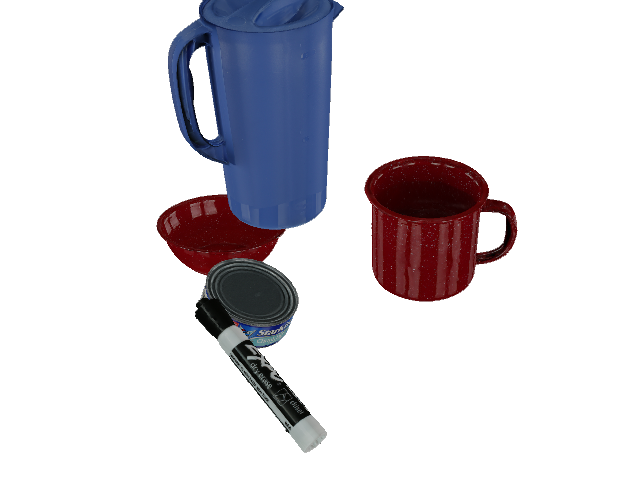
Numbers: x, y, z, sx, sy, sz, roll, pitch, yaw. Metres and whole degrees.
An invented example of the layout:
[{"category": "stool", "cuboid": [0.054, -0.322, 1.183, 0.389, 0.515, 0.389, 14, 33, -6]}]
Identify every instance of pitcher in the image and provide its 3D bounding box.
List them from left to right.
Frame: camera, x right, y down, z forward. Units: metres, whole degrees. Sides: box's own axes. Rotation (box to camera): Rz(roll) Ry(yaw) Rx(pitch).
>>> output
[{"category": "pitcher", "cuboid": [-0.059, -0.133, 1.101, 0.149, 0.243, 0.145, 7, 35, 13]}]

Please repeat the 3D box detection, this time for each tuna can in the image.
[{"category": "tuna can", "cuboid": [-0.065, 0.057, 0.963, 0.086, 0.034, 0.086, 13, 37, -11]}]

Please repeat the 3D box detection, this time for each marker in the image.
[{"category": "marker", "cuboid": [-0.040, 0.082, 0.677, 0.020, 0.121, 0.020, -36, -21, -16]}]

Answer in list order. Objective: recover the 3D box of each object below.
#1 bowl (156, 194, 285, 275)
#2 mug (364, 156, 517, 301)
[{"category": "bowl", "cuboid": [-0.122, 0.000, 1.327, 0.162, 0.055, 0.162, 1, 27, -1]}, {"category": "mug", "cuboid": [0.093, -0.007, 0.824, 0.117, 0.081, 0.093, 0, 35, 2]}]
